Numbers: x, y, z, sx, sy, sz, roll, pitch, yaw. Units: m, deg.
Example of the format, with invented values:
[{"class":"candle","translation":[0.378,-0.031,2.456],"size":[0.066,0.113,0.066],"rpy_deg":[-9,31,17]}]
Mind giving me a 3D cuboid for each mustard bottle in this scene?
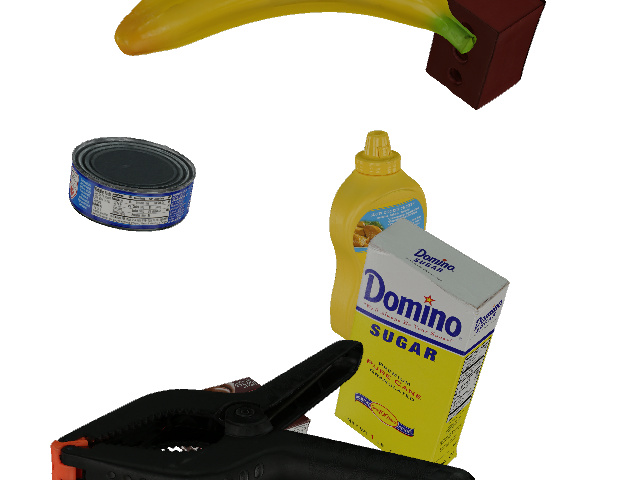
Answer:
[{"class":"mustard bottle","translation":[0.053,-0.006,0.976],"size":[0.096,0.192,0.058],"rpy_deg":[-15,26,-28]}]

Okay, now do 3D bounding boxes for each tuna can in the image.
[{"class":"tuna can","translation":[-0.132,-0.040,0.746],"size":[0.086,0.034,0.086],"rpy_deg":[11,26,-5]}]

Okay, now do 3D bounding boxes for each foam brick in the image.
[{"class":"foam brick","translation":[0.114,-0.142,0.748],"size":[0.051,0.053,0.078],"rpy_deg":[-37,-25,-27]}]

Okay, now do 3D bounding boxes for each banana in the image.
[{"class":"banana","translation":[-0.014,-0.134,0.589],"size":[0.197,0.069,0.037],"rpy_deg":[-4,-42,-9]}]

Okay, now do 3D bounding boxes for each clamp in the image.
[{"class":"clamp","translation":[-0.039,0.103,0.583],"size":[0.209,0.036,0.165],"rpy_deg":[-2,22,-14]}]

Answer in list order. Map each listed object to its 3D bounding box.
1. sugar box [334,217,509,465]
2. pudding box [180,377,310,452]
[{"class":"sugar box","translation":[0.066,0.080,0.754],"size":[0.093,0.176,0.048],"rpy_deg":[32,46,27]},{"class":"pudding box","translation":[-0.080,0.173,1.000],"size":[0.090,0.039,0.113],"rpy_deg":[27,26,38]}]
